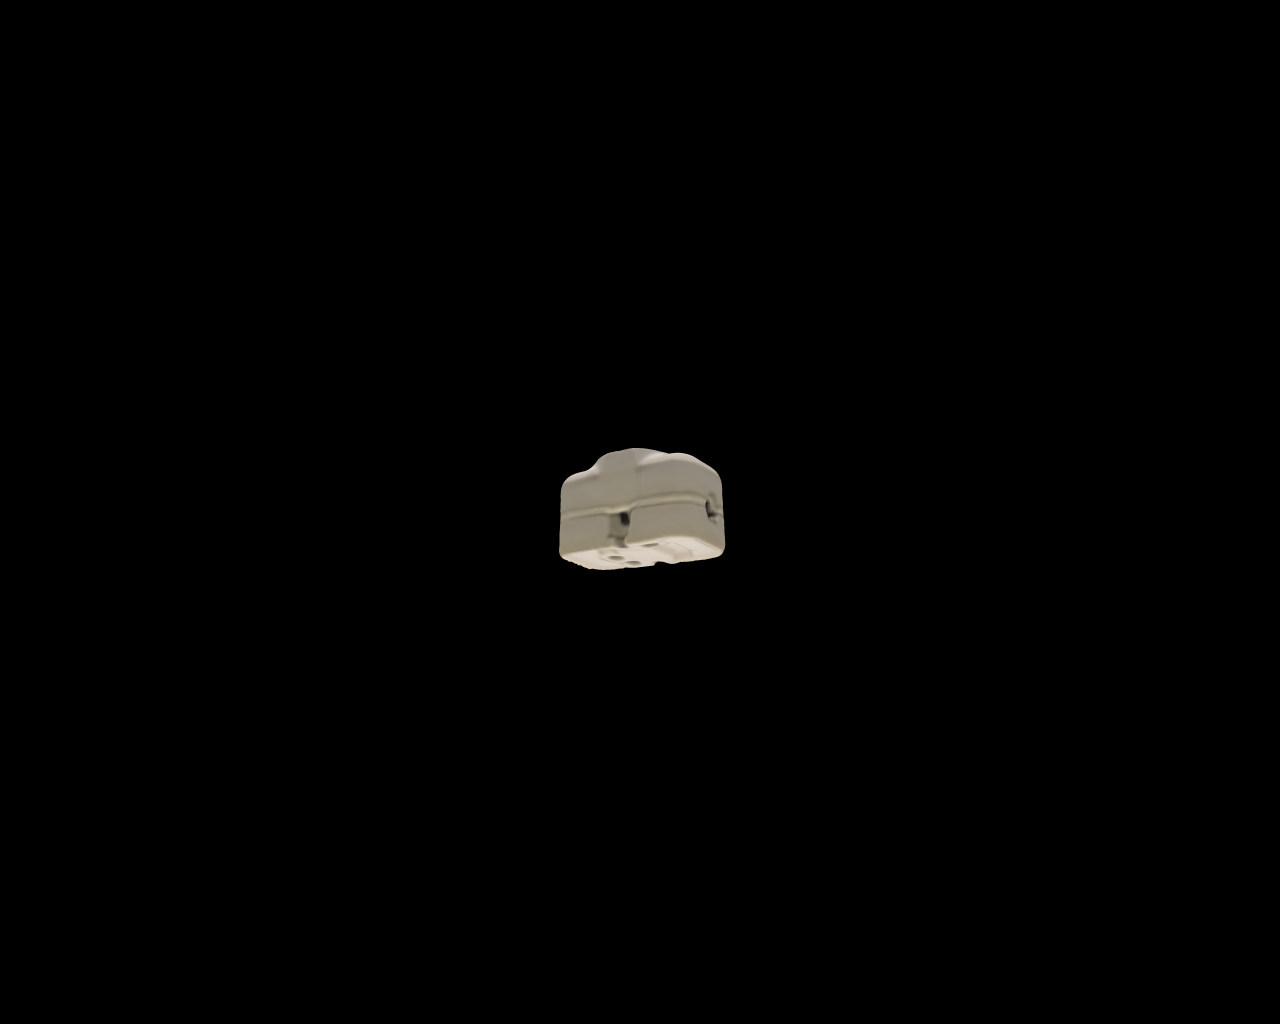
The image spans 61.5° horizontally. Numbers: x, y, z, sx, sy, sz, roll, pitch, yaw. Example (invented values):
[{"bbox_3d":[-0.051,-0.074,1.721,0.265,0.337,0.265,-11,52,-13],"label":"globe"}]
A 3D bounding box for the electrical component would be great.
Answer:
[{"bbox_3d":[0.001,-0.003,0.650,0.095,0.059,0.053,-9,-19,29],"label":"electrical component"}]
